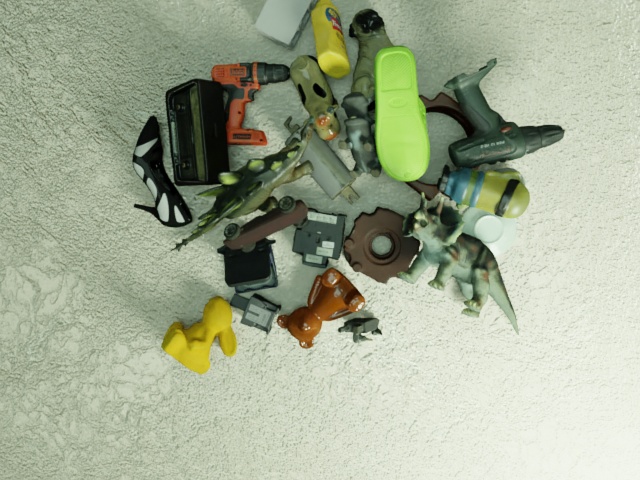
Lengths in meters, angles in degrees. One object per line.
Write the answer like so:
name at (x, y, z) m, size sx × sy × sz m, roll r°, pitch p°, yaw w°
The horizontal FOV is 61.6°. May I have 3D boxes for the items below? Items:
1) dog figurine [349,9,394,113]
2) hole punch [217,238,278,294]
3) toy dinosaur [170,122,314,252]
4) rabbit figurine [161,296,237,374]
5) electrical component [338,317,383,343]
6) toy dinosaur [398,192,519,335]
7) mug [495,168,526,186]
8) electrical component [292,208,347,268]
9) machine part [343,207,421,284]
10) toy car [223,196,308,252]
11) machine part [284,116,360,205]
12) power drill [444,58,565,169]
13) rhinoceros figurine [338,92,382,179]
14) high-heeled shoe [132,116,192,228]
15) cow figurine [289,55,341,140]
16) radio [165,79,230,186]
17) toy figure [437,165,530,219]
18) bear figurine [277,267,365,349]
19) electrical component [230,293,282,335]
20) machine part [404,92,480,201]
dog figurine at (0.100, -0.394, 1.193) m, size 0.172 × 0.121 × 0.190 m, roll -35°, pitch 77°, yaw 3°
hole punch at (-0.160, 0.062, 1.255) m, size 0.142 × 0.092 × 0.116 m, roll -11°, pitch 64°, yaw 8°
toy dinosaur at (-0.170, -0.102, 1.178) m, size 0.471 × 0.198 × 0.105 m, roll -40°, pitch 78°, yaw 38°
rabbit figurine at (-0.264, 0.217, 1.255) m, size 0.162 × 0.122 × 0.173 m, roll 36°, pitch 78°, yaw -2°
electrical component at (0.098, 0.205, 1.232) m, size 0.078 × 0.102 × 0.045 m, roll -8°, pitch 90°, yaw 31°
toy dinosaur at (0.315, 0.048, 1.178) m, size 0.404 × 0.131 × 0.192 m, roll 30°, pitch 79°, yaw -24°
mug at (0.392, -0.114, 1.167) m, size 0.109 × 0.107 × 0.081 m, roll -29°, pitch 87°, yaw -2°
electrical component at (-0.003, -0.004, 1.240) m, size 0.115 × 0.058 × 0.134 m, roll 12°, pitch 95°, yaw 6°
machine part at (0.142, 0.012, 1.230) m, size 0.179 × 0.056 × 0.179 m, roll 0°, pitch 94°, yaw 3°
toy car at (-0.121, -0.036, 1.185) m, size 0.202 × 0.089 × 0.053 m, roll -24°, pitch 62°, yaw 13°
machine part at (0.001, -0.177, 1.218) m, size 0.079 × 0.079 × 0.243 m, roll -42°, pitch 90°, yaw 7°
power drill at (0.360, -0.259, 1.101) m, size 0.232 × 0.086 × 0.207 m, roll -22°, pitch 100°, yaw 6°
rhinoceros figurine at (0.092, -0.222, 1.155) m, size 0.073 × 0.112 × 0.190 m, roll 2°, pitch 130°, yaw 28°
high-heeled shoe at (-0.354, -0.155, 1.250) m, size 0.145 × 0.086 × 0.248 m, roll 11°, pitch 100°, yaw 1°
cow figurine at (-0.006, -0.312, 1.180) m, size 0.085 × 0.127 × 0.195 m, roll -22°, pitch 89°, yaw 14°
radio at (-0.277, -0.235, 1.212) m, size 0.131 × 0.073 × 0.229 m, roll 0°, pitch 95°, yaw 40°
toy figure at (0.329, -0.095, 1.086) m, size 0.180 × 0.082 × 0.089 m, roll 14°, pitch 64°, yaw 7°
bear figurine at (-0.004, 0.159, 1.220) m, size 0.196 × 0.132 × 0.120 m, roll -42°, pitch 90°, yaw 1°
electrical component at (-0.158, 0.165, 1.272) m, size 0.119 × 0.048 × 0.074 m, roll 27°, pitch 96°, yaw 1°
machine part at (0.253, -0.204, 1.189) m, size 0.201 × 0.087 × 0.201 m, roll 38°, pitch 95°, yaw 1°
